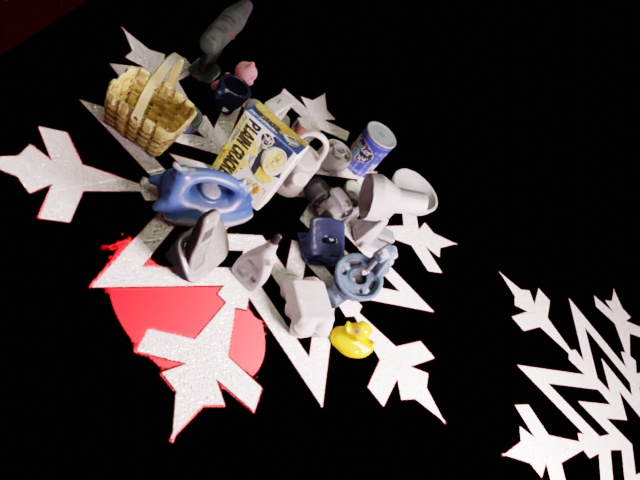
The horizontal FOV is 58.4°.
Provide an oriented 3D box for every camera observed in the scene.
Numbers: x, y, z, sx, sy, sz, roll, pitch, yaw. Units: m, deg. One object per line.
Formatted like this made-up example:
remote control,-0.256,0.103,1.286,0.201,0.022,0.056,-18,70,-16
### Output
camera,0.032,-0.108,1.519,0.143,0.100,0.136,-24,73,-47

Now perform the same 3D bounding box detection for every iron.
iron,-0.239,-0.108,1.278,0.259,0.141,0.118,6,53,-34

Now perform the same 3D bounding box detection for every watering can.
watering can,-0.047,-0.199,1.464,0.101,0.193,0.172,6,52,-34

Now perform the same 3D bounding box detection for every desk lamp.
desk lamp,0.170,-0.069,1.509,0.204,0.213,0.118,17,47,-26

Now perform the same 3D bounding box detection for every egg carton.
egg carton,-0.030,0.149,1.278,0.107,0.069,0.150,5,53,-35

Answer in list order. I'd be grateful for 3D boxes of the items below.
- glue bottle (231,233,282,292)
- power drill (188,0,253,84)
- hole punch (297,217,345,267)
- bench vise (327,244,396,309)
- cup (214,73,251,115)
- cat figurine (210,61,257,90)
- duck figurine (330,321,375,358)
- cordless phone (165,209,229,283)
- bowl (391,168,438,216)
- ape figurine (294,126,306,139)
glue bottle,-0.124,0.039,1.219,0.078,0.173,0.037,47,41,6
power drill,-0.275,-0.539,1.561,0.076,0.208,0.230,34,42,-10
hole punch,0.013,0.005,1.417,0.109,0.091,0.101,7,52,-34
bench vise,0.116,0.057,1.355,0.121,0.219,0.208,41,41,-2
cup,-0.250,-0.378,1.531,0.091,0.094,0.118,47,41,5
cat figurine,-0.227,-0.455,1.597,0.067,0.117,0.128,51,42,10
duck figurine,0.087,0.218,1.299,0.105,0.086,0.077,28,43,-16
cordless phone,-0.225,-0.009,1.172,0.094,0.184,0.148,42,41,0
bowl,0.272,-0.133,1.748,0.168,0.074,0.167,21,45,-23
ape figurine,-0.065,-0.279,1.595,0.078,0.092,0.076,40,41,-3
